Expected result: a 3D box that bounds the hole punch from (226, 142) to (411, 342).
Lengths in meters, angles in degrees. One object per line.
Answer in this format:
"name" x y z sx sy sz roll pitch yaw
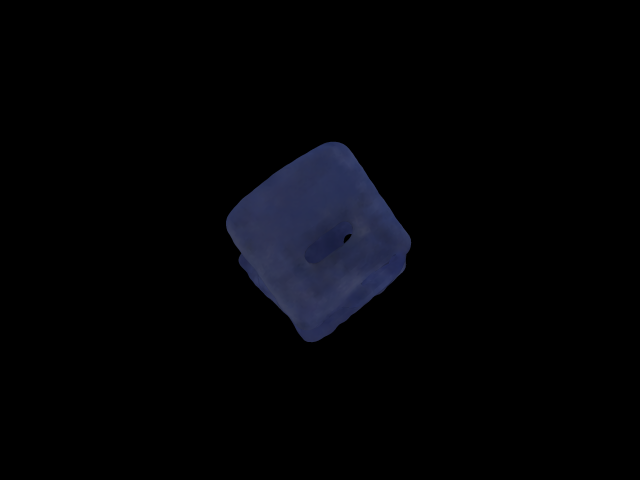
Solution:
"hole punch" 0.004 0.001 0.400 0.109 0.091 0.101 -38 70 -16
